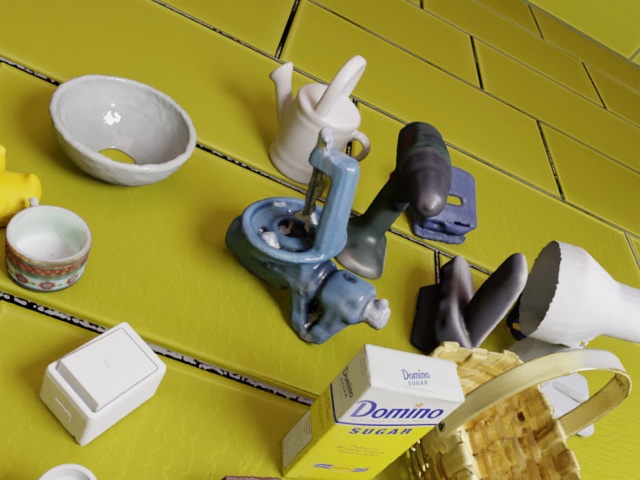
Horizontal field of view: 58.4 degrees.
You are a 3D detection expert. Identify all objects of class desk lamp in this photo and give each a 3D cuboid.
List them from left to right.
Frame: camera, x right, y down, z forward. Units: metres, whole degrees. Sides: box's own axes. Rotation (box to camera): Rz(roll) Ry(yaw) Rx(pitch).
[{"bbox_3d":[0.321,0.120,0.721,0.203,0.213,0.118,28,40,-6],"label":"desk lamp"}]

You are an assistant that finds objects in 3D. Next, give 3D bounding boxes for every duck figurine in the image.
[{"bbox_3d":[-0.331,-0.064,0.566,0.105,0.086,0.077,-3,52,-35],"label":"duck figurine"}]

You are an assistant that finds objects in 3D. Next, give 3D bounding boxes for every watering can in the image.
[{"bbox_3d":[0.000,-0.183,0.820,0.173,0.194,0.101,23,41,-13],"label":"watering can"}]

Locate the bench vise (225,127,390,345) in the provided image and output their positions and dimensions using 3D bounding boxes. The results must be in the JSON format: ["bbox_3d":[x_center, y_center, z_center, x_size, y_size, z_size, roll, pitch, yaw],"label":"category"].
[{"bbox_3d":[0.010,-0.004,0.631,0.207,0.219,0.121,32,40,-2],"label":"bench vise"}]

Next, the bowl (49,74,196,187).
[{"bbox_3d":[-0.239,-0.119,0.690,0.168,0.074,0.167,19,43,-18],"label":"bowl"}]

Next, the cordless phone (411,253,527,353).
[{"bbox_3d":[0.202,0.065,0.719,0.094,0.185,0.147,26,41,-10],"label":"cordless phone"}]

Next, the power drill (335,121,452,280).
[{"bbox_3d":[0.100,-0.048,0.743,0.076,0.208,0.229,26,41,-10],"label":"power drill"}]

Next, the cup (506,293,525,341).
[{"bbox_3d":[0.302,0.100,0.820,0.118,0.095,0.091,25,41,-10],"label":"cup"}]

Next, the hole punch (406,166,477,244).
[{"bbox_3d":[0.200,-0.057,0.908,0.109,0.091,0.101,9,46,-27],"label":"hole punch"}]
